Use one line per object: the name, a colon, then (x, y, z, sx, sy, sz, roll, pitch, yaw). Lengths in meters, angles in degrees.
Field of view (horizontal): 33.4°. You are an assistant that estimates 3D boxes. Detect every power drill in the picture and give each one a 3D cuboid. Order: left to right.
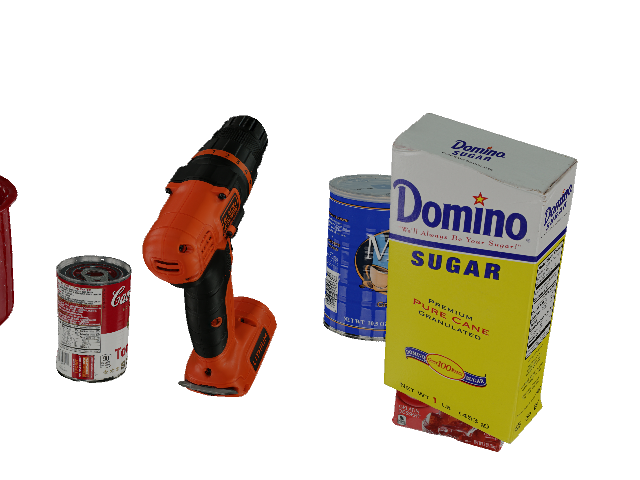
power drill: (-0.077, 0.015, 0.845, 0.057, 0.188, 0.184, 6, 39, 18)

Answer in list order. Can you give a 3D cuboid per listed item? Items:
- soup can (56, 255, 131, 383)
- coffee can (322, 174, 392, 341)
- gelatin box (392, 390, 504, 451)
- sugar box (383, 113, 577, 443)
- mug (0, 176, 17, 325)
soup can: (-0.212, 0.073, 0.994, 0.068, 0.102, 0.068, 5, 19, -2)
coffee can: (0.056, 0.014, 1.029, 0.103, 0.140, 0.103, 2, 14, -1)
gelatin box: (0.104, 0.116, 0.828, 0.089, 0.073, 0.030, 12, 23, 19)
sugar box: (0.085, 0.024, 0.604, 0.093, 0.176, 0.048, 22, 43, 30)
mug: (-0.235, 0.014, 0.635, 0.093, 0.081, 0.117, 17, 28, 27)
